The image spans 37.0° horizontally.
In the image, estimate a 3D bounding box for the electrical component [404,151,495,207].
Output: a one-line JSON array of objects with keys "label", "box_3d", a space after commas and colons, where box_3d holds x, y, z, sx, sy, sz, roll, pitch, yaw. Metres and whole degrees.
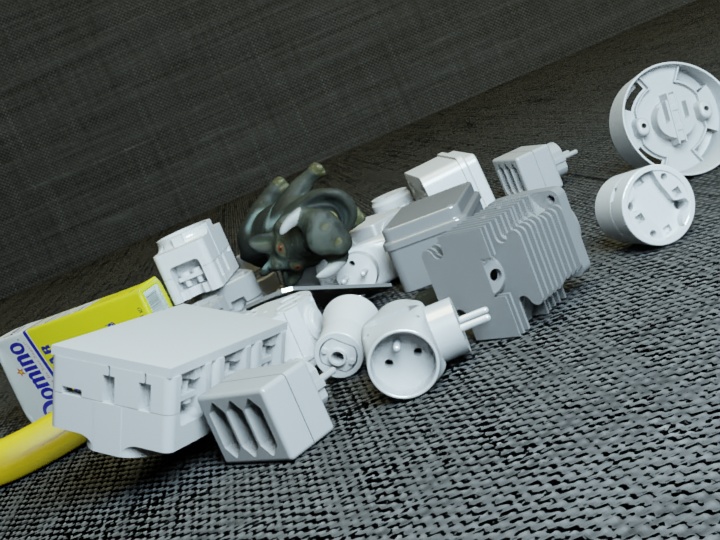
[{"label": "electrical component", "box_3d": [0.092, -0.073, 1.068, 0.057, 0.078, 0.113, -26, 10, -2]}]

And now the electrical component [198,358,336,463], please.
[{"label": "electrical component", "box_3d": [-0.046, 0.079, 0.662, 0.066, 0.047, 0.077, -13, 14, 45]}]

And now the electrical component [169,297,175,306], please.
[{"label": "electrical component", "box_3d": [-0.194, 0.052, 1.052, 0.047, 0.076, 0.066, -16, 12, 33]}]

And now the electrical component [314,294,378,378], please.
[{"label": "electrical component", "box_3d": [-0.011, 0.049, 0.763, 0.044, 0.044, 0.065, -20, 15, 15]}]

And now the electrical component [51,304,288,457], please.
[{"label": "electrical component", "box_3d": [-0.123, 0.072, 0.720, 0.089, 0.061, 0.150, 8, 12, 23]}]

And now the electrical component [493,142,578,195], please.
[{"label": "electrical component", "box_3d": [0.190, -0.109, 1.122, 0.077, 0.047, 0.066, -25, 10, -12]}]

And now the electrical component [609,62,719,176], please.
[{"label": "electrical component", "box_3d": [0.266, -0.128, 0.922, 0.099, 0.099, 0.064, -24, 4, -7]}]

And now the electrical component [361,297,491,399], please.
[{"label": "electrical component", "box_3d": [0.044, 0.041, 0.670, 0.079, 0.043, 0.077, -22, 10, 7]}]

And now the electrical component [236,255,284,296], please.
[{"label": "electrical component", "box_3d": [-0.109, 0.011, 1.117, 0.048, 0.062, 0.048, -22, 10, 4]}]

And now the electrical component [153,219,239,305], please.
[{"label": "electrical component", "box_3d": [-0.152, -0.011, 0.995, 0.050, 0.055, 0.089, -22, 10, 8]}]

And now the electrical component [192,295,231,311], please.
[{"label": "electrical component", "box_3d": [-0.134, 0.061, 0.925, 0.058, 0.057, 0.078, -20, 10, 17]}]

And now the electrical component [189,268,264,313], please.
[{"label": "electrical component", "box_3d": [-0.124, 0.036, 1.026, 0.054, 0.059, 0.095, -26, 10, -18]}]

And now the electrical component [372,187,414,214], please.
[{"label": "electrical component", "box_3d": [0.041, -0.056, 1.152, 0.045, 0.055, 0.045, -22, 10, 4]}]

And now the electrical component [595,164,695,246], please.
[{"label": "electrical component", "box_3d": [0.197, -0.044, 0.751, 0.055, 0.055, 0.047, -25, 7, -13]}]

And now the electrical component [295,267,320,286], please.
[{"label": "electrical component", "box_3d": [-0.052, 0.017, 1.042, 0.061, 0.035, 0.035, -28, 6, 28]}]

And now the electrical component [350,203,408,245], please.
[{"label": "electrical component", "box_3d": [0.011, -0.026, 1.070, 0.100, 0.048, 0.100, -15, 9, 38]}]

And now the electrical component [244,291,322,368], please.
[{"label": "electrical component", "box_3d": [-0.061, 0.054, 0.818, 0.080, 0.051, 0.080, -22, 10, 4]}]

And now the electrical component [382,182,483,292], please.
[{"label": "electrical component", "box_3d": [0.071, -0.032, 0.955, 0.078, 0.057, 0.113, -20, 10, 18]}]

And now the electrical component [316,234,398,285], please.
[{"label": "electrical component", "box_3d": [0.000, 0.000, 0.973, 0.077, 0.043, 0.079, -22, 6, 12]}]
